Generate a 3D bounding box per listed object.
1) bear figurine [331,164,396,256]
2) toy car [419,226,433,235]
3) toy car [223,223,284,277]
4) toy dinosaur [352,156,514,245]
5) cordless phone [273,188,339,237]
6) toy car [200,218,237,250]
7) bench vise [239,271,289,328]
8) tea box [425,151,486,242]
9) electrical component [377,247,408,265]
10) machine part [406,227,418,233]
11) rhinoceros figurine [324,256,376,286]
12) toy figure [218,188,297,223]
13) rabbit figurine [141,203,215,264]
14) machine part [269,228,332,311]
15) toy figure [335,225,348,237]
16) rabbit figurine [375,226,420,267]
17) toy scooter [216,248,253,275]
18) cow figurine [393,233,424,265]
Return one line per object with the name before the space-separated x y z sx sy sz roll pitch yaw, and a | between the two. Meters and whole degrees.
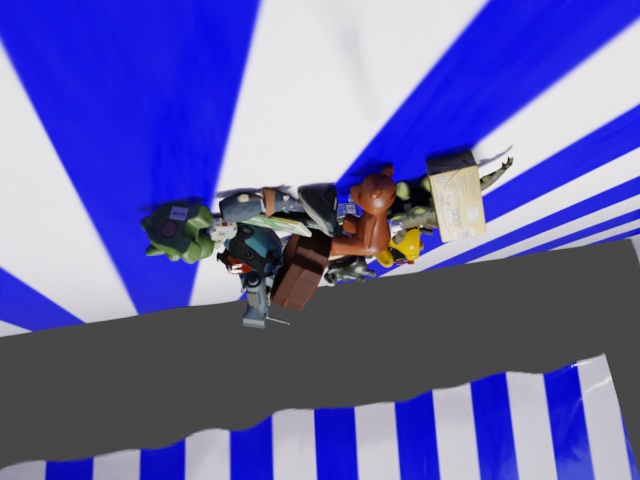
bear figurine | 0.092 -0.061 1.114 0.132 0.120 0.195 10 136 20
toy car | 0.349 -0.060 1.486 0.202 0.089 0.053 -3 -157 -39
toy car | -0.149 0.010 1.325 0.103 0.162 0.109 -53 175 -43
toy dinosaur | 0.248 -0.080 1.263 0.472 0.105 0.198 -26 158 32
cordless phone | -0.051 -0.062 1.173 0.184 0.088 0.146 3 169 5
toy car | -0.257 -0.010 1.275 0.073 0.056 0.202 -3 166 -30
bench vise | -0.163 0.123 1.539 0.129 0.241 0.223 0 144 15
tea box | 0.280 -0.087 1.105 0.098 0.169 0.068 -11 -147 9
electrical component | 0.232 0.008 1.632 0.134 0.115 0.058 -12 172 7
machine part | 0.265 -0.072 1.401 0.139 0.084 0.039 -26 140 28
rhinoceros figurine | 0.079 0.089 1.540 0.112 0.073 0.190 -4 167 -29
toy figure | -0.126 -0.073 1.090 0.154 0.057 0.064 -12 175 -15
rabbit figurine | -0.292 0.004 1.130 0.159 0.121 0.170 0 161 12
machine part | -0.044 0.056 1.315 0.087 0.201 0.201 23 126 -9
toy figure | -0.003 -0.008 1.447 0.089 0.082 0.180 20 161 -31
rabbit figurine | 0.198 -0.004 1.527 0.173 0.162 0.122 7 -178 6
toy scooter | -0.214 0.048 1.417 0.135 0.075 0.184 -20 -159 -40
cow figurine | 0.270 0.018 1.751 0.085 0.127 0.195 -4 -179 -26
